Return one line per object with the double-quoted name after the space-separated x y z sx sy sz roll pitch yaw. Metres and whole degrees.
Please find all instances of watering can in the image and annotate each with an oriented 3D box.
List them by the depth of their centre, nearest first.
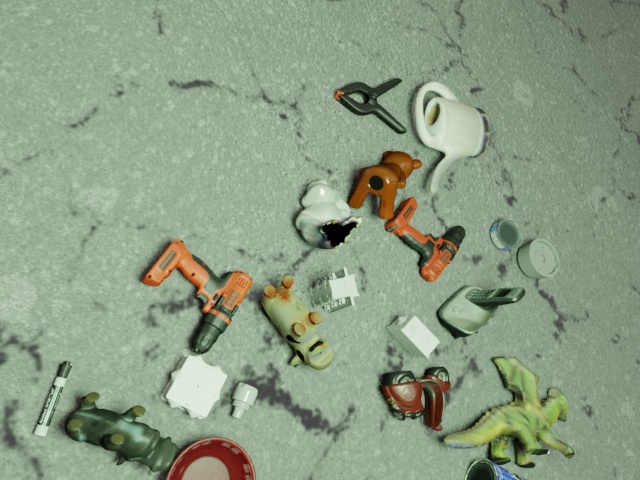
0.355 -0.269 1.389 0.224 0.102 0.353 8 68 -24 "watering can"

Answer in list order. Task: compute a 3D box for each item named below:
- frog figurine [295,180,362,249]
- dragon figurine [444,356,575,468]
0.004 -0.059 1.171 0.138 0.119 0.162 -22 48 -21 "frog figurine"
0.456 0.397 1.228 0.408 0.120 0.249 19 49 -21 "dragon figurine"
